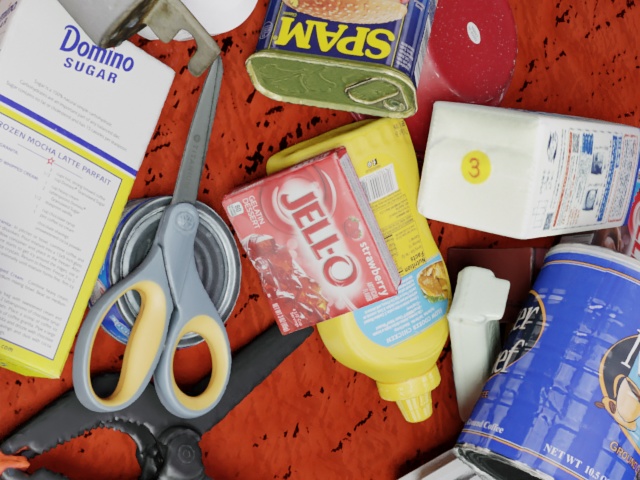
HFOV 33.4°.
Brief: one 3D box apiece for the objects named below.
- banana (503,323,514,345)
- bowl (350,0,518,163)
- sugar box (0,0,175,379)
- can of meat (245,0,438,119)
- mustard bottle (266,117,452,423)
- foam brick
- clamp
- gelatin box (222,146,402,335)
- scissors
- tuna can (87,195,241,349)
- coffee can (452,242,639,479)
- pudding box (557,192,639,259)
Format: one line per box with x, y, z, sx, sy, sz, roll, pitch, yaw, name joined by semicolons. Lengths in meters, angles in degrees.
0.161;0.124;0.781;0.069;0.037;0.198;-26;105;-54;banana
0.082;-0.134;0.718;0.161;0.055;0.162;2;86;-39;bowl
-0.146;-0.029;0.535;0.093;0.048;0.176;31;65;-34;sugar box
0.016;-0.127;0.637;0.057;0.102;0.084;65;37;-68;can of meat
0.036;0.024;0.669;0.096;0.058;0.191;-25;103;-36;mustard bottle
0.132;0.032;0.735;0.051;0.078;0.053;3;88;-39;foam brick
-0.077;0.110;0.581;0.209;0.036;0.164;13;62;-31;clamp
-0.004;0.001;0.606;0.089;0.073;0.030;66;16;-10;gelatin box
-0.064;0.007;0.573;0.096;0.016;0.201;38;65;-30;scissors
-0.086;0.018;0.589;0.085;0.034;0.086;3;85;-40;tuna can
0.156;0.087;0.640;0.102;0.103;0.140;38;72;-31;coffee can
0.227;0.015;0.835;0.090;0.039;0.113;42;63;-30;pudding box
